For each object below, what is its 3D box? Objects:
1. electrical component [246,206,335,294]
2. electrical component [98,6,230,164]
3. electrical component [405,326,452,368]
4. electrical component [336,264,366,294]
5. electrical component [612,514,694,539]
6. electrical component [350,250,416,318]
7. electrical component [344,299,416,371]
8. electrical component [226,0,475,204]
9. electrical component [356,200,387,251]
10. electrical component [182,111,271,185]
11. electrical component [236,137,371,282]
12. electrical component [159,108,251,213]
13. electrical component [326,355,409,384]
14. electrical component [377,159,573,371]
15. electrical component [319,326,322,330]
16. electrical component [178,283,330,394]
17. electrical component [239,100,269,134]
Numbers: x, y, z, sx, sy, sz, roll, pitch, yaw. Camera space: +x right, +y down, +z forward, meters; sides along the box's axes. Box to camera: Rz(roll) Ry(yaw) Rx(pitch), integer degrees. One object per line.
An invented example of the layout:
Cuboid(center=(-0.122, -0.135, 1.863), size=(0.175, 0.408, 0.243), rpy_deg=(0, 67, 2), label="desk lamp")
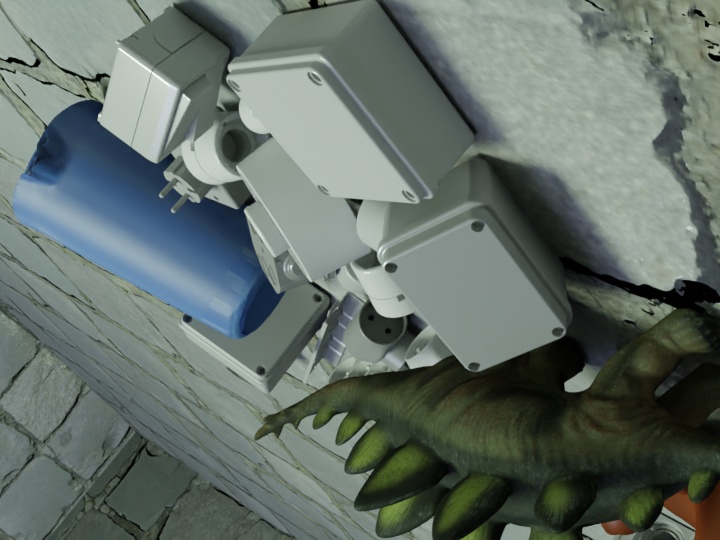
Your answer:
Cuboid(center=(-0.054, -0.024, 0.853), size=(0.080, 0.051, 0.080), rpy_deg=(159, 90, -76), label="electrical component")
Cuboid(center=(-0.136, -0.122, 0.751), size=(0.061, 0.061, 0.096), rpy_deg=(36, 138, 5), label="electrical component")
Cuboid(center=(0.071, 0.092, 0.923), size=(0.077, 0.044, 0.079), rpy_deg=(42, 139, -10), label="electrical component")
Cuboid(center=(0.000, 0.000, 0.866), size=(0.040, 0.040, 0.078), rpy_deg=(39, 162, -2), label="electrical component")
Cuboid(center=(0.269, 0.248, 0.950), size=(0.081, 0.042, 0.063), rpy_deg=(27, 160, 32), label="electrical component")
Cuboid(center=(0.025, -0.001, 0.799), size=(0.055, 0.055, 0.047), rpy_deg=(16, 148, 48), label="electrical component")
Cuboid(center=(0.027, 0.065, 0.963), size=(0.079, 0.043, 0.077), rpy_deg=(38, 162, 1), label="electrical component")
Cuboid(center=(-0.007, -0.096, 0.628), size=(0.108, 0.056, 0.109), rpy_deg=(49, 159, -29), label="electrical component")
Cuboid(center=(0.031, -0.030, 0.717), size=(0.047, 0.055, 0.055), rpy_deg=(30, 160, 34), label="electrical component")
Cuboid(center=(-0.099, -0.093, 0.811), size=(0.055, 0.055, 0.047), rpy_deg=(48, 155, -27), label="electrical component")
Cuboid(center=(-0.047, -0.042, 0.764), size=(0.108, 0.060, 0.108), rpy_deg=(56, 176, 7), label="electrical component")
Cuboid(center=(-0.132, -0.080, 0.866), size=(0.047, 0.075, 0.083), rpy_deg=(22, 156, 39), label="electrical component")
Cuboid(center=(0.024, 0.128, 1.104), size=(0.074, 0.052, 0.138), rpy_deg=(43, 161, -15), label="electrical component")
Cuboid(center=(0.071, 0.000, 0.654), size=(0.078, 0.057, 0.113), rpy_deg=(-26, 123, 25), label="electrical component")
Cuboid(center=(-0.064, 0.048, 1.108), size=(0.061, 0.035, 0.035), rpy_deg=(19, 154, 38), label="electrical component")
Cuboid(center=(-0.102, 0.046, 1.056), size=(0.109, 0.108, 0.056), rpy_deg=(34, 163, 12), label="electrical component")
Cuboid(center=(-0.067, -0.110, 0.741), size=(0.035, 0.035, 0.061), rpy_deg=(45, 163, -19), label="electrical component")
